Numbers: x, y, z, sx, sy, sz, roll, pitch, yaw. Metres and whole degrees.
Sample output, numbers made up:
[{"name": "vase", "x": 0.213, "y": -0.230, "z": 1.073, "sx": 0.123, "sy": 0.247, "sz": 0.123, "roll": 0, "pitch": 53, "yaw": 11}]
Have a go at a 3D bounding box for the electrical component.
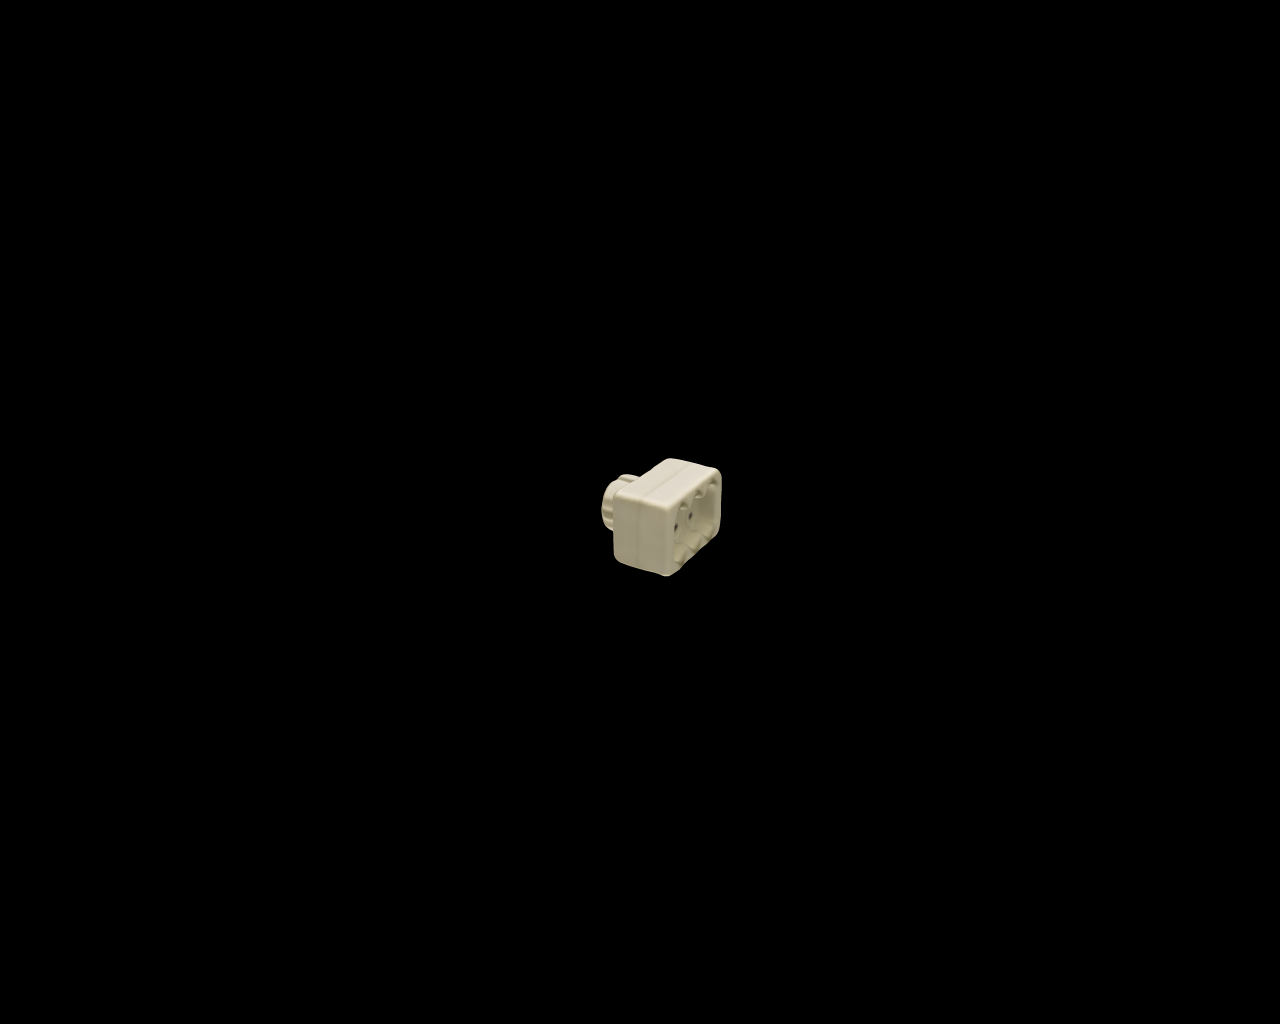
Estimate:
[{"name": "electrical component", "x": 0.001, "y": -0.003, "z": 0.650, "sx": 0.077, "sy": 0.047, "sz": 0.066, "roll": 16, "pitch": 31, "yaw": 28}]
